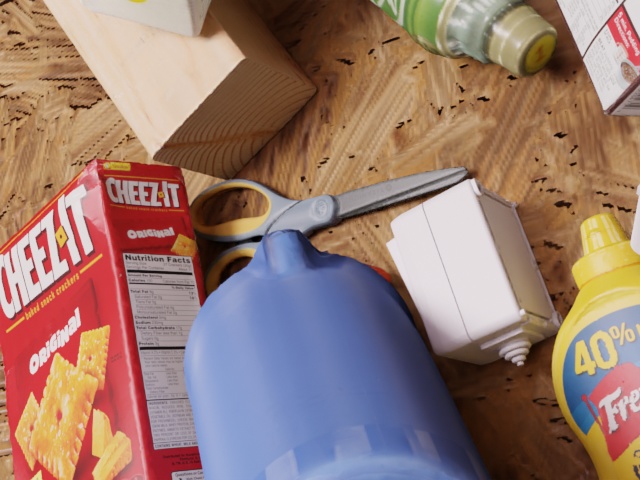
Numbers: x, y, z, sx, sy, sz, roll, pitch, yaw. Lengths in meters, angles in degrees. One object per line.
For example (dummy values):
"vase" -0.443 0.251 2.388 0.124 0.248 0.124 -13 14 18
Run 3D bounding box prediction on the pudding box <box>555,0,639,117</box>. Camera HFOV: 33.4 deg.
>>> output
"pudding box" 0.168 -0.128 0.531 0.114 0.039 0.090 124 138 -54

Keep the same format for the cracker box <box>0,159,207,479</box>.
"cracker box" -0.139 0.079 0.677 0.164 0.071 0.214 -32 63 43

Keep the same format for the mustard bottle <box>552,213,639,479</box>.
"mustard bottle" 0.164 0.076 0.510 0.096 0.058 0.191 -28 64 31

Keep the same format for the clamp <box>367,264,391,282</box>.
"clamp" -0.030 0.066 0.654 0.172 0.039 0.120 -51 61 15

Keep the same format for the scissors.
"scissors" -0.004 0.001 0.664 0.202 0.016 0.096 3 82 34

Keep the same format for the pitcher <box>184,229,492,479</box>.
"pitcher" 0.009 0.107 0.491 0.145 0.149 0.243 -53 15 7

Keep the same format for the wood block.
"wood block" -0.108 -0.148 0.709 0.090 0.090 0.206 -44 66 17
